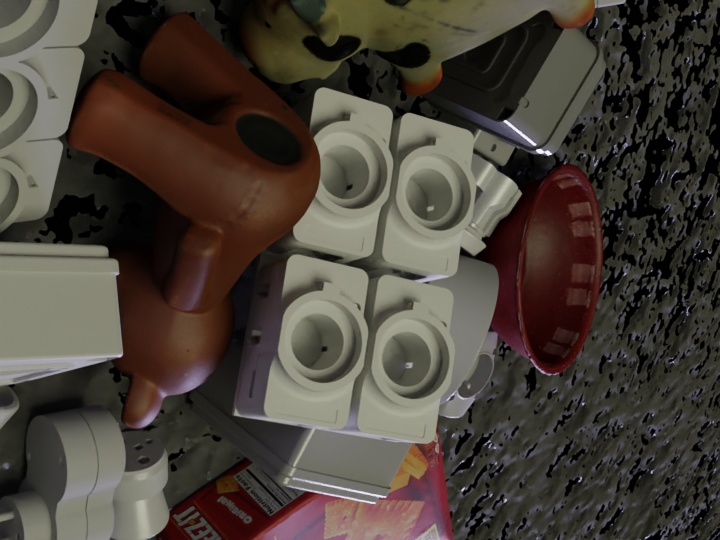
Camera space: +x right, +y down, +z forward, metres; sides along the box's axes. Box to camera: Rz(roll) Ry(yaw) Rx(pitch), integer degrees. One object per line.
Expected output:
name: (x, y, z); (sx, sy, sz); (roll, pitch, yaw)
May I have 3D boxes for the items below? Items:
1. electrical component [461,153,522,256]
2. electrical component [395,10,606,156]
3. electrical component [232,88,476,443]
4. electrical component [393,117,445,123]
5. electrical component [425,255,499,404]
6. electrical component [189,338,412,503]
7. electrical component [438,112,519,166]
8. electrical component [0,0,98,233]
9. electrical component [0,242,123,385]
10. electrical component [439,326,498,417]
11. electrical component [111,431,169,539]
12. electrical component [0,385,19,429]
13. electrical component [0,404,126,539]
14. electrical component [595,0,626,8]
electrical component: (0.075, -0.047, 0.763); (0.057, 0.058, 0.078); (-56, 161, 1)
electrical component: (0.089, -0.129, 0.685); (0.057, 0.113, 0.078); (27, 95, -46)
electrical component: (0.000, 0.000, 0.623); (0.105, 0.060, 0.186); (13, 78, -23)
electrical component: (0.021, -0.057, 0.717); (0.077, 0.044, 0.079); (-20, 128, -35)
electrical component: (0.045, 0.034, 0.758); (0.060, 0.108, 0.108); (23, 100, -10)
electrical component: (-0.038, 0.099, 0.711); (0.109, 0.109, 0.056); (25, 94, -49)
electrical component: (0.104, -0.107, 0.741); (0.047, 0.077, 0.065); (23, 98, -49)
electrical component: (-0.172, -0.086, 0.461); (0.089, 0.061, 0.150); (-13, 142, -40)
electrical component: (-0.187, 0.025, 0.511); (0.109, 0.109, 0.056); (1, 78, -45)
electrical component: (0.064, 0.073, 0.842); (0.079, 0.044, 0.077); (3, 112, -46)
electrical component: (-0.144, 0.136, 0.680); (0.045, 0.045, 0.055); (-19, 126, -36)
electrical component: (-0.219, 0.090, 0.580); (0.044, 0.044, 0.065); (22, 103, -49)
electrical component: (-0.190, 0.148, 0.636); (0.074, 0.052, 0.138); (-7, 120, -42)
electrical component: (0.129, -0.209, 0.710); (0.076, 0.083, 0.047); (-8, 130, 5)
